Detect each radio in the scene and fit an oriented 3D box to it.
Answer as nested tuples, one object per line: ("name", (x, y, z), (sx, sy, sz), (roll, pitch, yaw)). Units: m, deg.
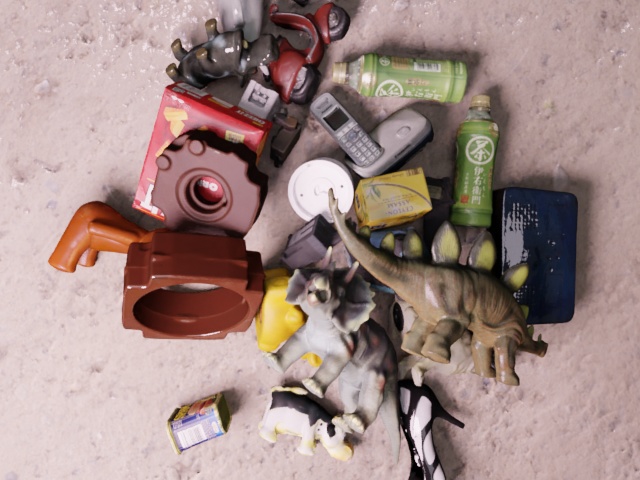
("radio", (0.357, 0.028, 0.912), (0.131, 0.073, 0.229), (1, 92, -2))

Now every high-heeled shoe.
("high-heeled shoe", (0.143, 0.365, 0.904), (0.145, 0.086, 0.248), (26, 85, 1))

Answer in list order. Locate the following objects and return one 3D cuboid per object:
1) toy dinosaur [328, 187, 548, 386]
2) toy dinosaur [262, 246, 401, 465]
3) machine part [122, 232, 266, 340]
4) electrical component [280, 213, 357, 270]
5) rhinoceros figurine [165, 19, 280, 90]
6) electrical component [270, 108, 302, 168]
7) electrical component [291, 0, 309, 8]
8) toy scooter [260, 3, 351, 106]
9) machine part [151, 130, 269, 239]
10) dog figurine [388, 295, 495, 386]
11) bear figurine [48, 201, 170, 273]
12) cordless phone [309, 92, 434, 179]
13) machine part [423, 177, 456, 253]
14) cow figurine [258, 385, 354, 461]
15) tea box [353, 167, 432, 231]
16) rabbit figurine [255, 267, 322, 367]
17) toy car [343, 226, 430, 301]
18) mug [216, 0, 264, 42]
("toy dinosaur", (0.187, 0.080, 0.775), (0.471, 0.105, 0.198), (24, 77, -28))
("toy dinosaur", (0.055, 0.177, 0.827), (0.192, 0.131, 0.404), (-53, 128, -19))
("machine part", (-0.195, 0.074, 0.823), (0.201, 0.201, 0.087), (3, 55, -19))
("electrical component", (-0.002, -0.003, 0.862), (0.119, 0.075, 0.047), (-33, 111, 30))
("rhinoceros figurine", (-0.157, -0.287, 0.865), (0.190, 0.112, 0.073), (-9, 61, 26))
("electrical component", (-0.062, -0.171, 0.891), (0.045, 0.102, 0.078), (32, 79, 2))
("electrical component", (-0.030, -0.470, 0.909), (0.134, 0.058, 0.115), (31, 91, -1))
("toy scooter", (-0.044, -0.324, 0.900), (0.135, 0.075, 0.183), (28, 92, 7))
("machine part", (-0.166, -0.073, 0.805), (0.179, 0.056, 0.179), (3, 117, 6))
("dog figurine", (0.223, 0.153, 0.904), (0.191, 0.121, 0.172), (-8, 96, -15))
("bear figurine", (-0.309, 0.020, 0.876), (0.196, 0.120, 0.132), (27, 93, -6))
("cordless phone", (0.083, -0.193, 0.902), (0.146, 0.088, 0.184), (-41, 85, -1))
("machine part", (0.192, -0.039, 0.911), (0.039, 0.084, 0.138), (-8, 101, -34))
("cow figurine", (-0.014, 0.307, 0.907), (0.167, 0.068, 0.098), (19, 84, -2))
("tea box", (0.109, -0.058, 0.854), (0.098, 0.169, 0.068), (-13, 86, 0))
("rabbit figurine", (-0.017, 0.124, 0.885), (0.173, 0.122, 0.162), (-5, 90, -20))
("toy car", (0.122, 0.030, 0.886), (0.103, 0.162, 0.109), (-28, 112, -41))
("mug", (-0.128, -0.371, 0.887), (0.081, 0.110, 0.107), (-6, 102, -7))
